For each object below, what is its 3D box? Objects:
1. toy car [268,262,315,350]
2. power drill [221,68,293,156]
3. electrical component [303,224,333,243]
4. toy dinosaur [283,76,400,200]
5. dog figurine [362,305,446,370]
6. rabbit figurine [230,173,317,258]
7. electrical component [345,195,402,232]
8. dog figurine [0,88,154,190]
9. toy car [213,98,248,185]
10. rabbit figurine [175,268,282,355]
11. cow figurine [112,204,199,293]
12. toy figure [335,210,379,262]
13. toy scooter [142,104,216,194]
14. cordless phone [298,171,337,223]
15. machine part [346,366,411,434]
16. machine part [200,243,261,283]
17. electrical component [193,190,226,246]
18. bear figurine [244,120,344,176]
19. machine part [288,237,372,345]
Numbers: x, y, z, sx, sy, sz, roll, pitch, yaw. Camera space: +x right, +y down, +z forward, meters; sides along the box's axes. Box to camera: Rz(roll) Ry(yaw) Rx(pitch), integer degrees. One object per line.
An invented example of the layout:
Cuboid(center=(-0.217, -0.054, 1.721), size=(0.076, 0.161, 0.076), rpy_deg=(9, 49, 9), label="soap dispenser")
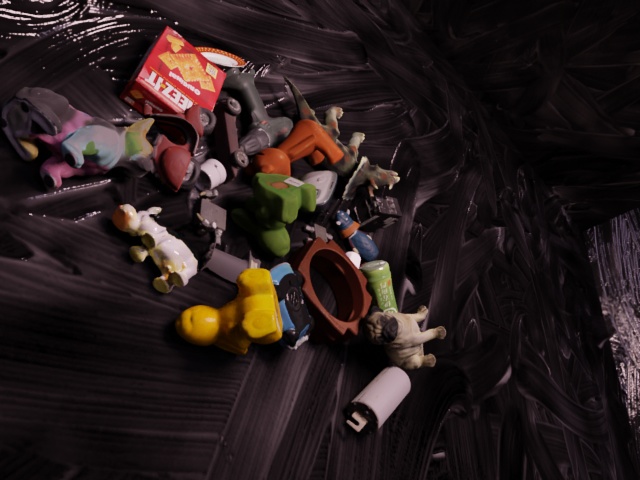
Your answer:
Cuboid(center=(-0.084, 0.130, 1.025), size=(0.109, 0.103, 0.161), rpy_deg=(-33, 106, -58), label="toy car")
Cuboid(center=(-0.163, -0.302, 1.275), size=(0.207, 0.086, 0.232), rpy_deg=(57, 33, 4), label="power drill")
Cuboid(center=(-0.003, -0.004, 1.298), size=(0.094, 0.021, 0.063), rpy_deg=(21, 50, -43), label="electrical component")
Cuboid(center=(0.025, -0.250, 1.446), size=(0.404, 0.131, 0.192), rpy_deg=(36, 40, -20), label="toy dinosaur")
Cuboid(center=(0.156, 0.225, 1.189), size=(0.190, 0.172, 0.121), rpy_deg=(3, 21, -30), label="dog figurine")
Cuboid(center=(-0.104, -0.042, 1.109), size=(0.159, 0.170, 0.121), rpy_deg=(19, 30, 16), label="rabbit figurine")
Cuboid(center=(0.152, -0.070, 1.458), size=(0.134, 0.115, 0.058), rpy_deg=(7, 64, -49), label="electrical component")
Cuboid(center=(-0.380, -0.176, 0.894), size=(0.191, 0.108, 0.219), rpy_deg=(52, 31, -4), label="dog figurine")
Cuboid(center=(-0.198, -0.210, 1.153), size=(0.053, 0.089, 0.202), rpy_deg=(17, 52, -48), label="toy car")
Cuboid(center=(-0.154, 0.132, 0.913), size=(0.162, 0.173, 0.122), rpy_deg=(93, -16, -68), label="rabbit figurine")
Cuboid(center=(-0.274, 0.001, 0.918), size=(0.167, 0.068, 0.098), rpy_deg=(56, 29, -9), label="cow figurine")
Cuboid(center=(0.087, -0.009, 1.384), size=(0.154, 0.058, 0.064), rpy_deg=(50, 29, -5), label="toy figure")
Cuboid(center=(-0.283, -0.186, 1.018), size=(0.135, 0.075, 0.184), rpy_deg=(21, 76, -26), label="toy scooter")
Cuboid(center=(-0.057, -0.139, 1.296), size=(0.184, 0.088, 0.147), rpy_deg=(29, 42, -8), label="cordless phone")
Cuboid(center=(0.129, 0.340, 1.153), size=(0.243, 0.079, 0.079), rpy_deg=(-24, 84, -56), label="machine part")
Cuboid(center=(-0.168, 0.051, 1.041), size=(0.138, 0.039, 0.084), rpy_deg=(26, 55, -41), label="machine part")
Cuboid(center=(-0.215, -0.048, 1.049), size=(0.078, 0.045, 0.102), rpy_deg=(31, 43, -32), label="electrical component")
Cuboid(center=(-0.063, -0.180, 1.226), size=(0.196, 0.120, 0.131), rpy_deg=(-49, 118, -21), label="bear figurine")
Cuboid(center=(0.010, 0.112, 1.172), size=(0.201, 0.087, 0.201), rpy_deg=(50, 36, -14), label="machine part")
